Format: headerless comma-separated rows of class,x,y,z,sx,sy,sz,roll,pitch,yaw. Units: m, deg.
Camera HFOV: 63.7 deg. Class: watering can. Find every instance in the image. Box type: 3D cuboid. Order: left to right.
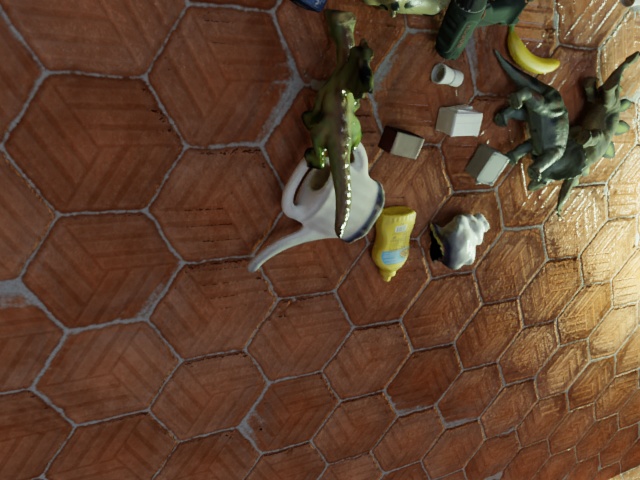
watering can,0.003,-0.055,1.094,0.222,0.105,0.345,25,101,-35

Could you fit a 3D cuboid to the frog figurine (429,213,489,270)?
frog figurine,0.367,-0.001,1.311,0.160,0.124,0.136,-15,103,-7

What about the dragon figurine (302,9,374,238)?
dragon figurine,0.044,-0.233,0.909,0.122,0.418,0.238,-2,156,-10
